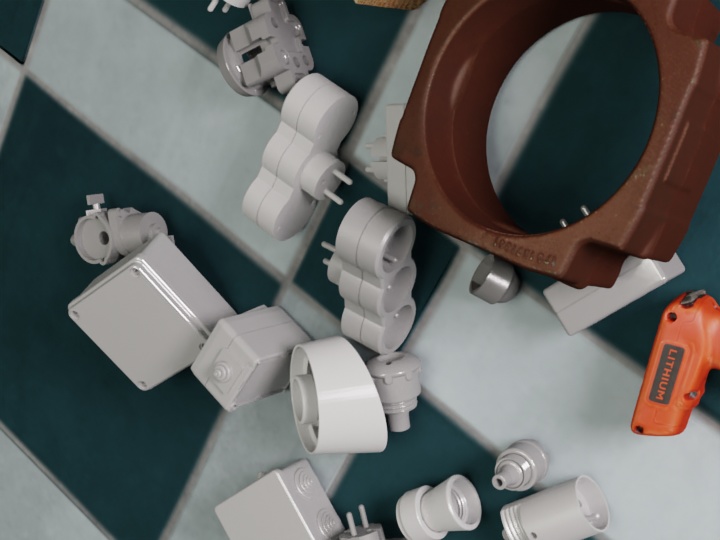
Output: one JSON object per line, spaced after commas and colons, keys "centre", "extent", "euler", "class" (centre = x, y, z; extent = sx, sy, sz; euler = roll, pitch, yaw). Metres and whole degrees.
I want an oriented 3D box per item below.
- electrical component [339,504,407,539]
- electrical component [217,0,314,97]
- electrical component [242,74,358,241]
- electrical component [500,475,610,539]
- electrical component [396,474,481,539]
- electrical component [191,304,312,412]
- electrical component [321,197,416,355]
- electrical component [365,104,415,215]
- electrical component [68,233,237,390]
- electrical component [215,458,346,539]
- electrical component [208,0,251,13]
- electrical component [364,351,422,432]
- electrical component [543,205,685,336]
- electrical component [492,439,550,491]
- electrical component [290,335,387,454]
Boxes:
{"centre": [0.005, 0.236, 0.898], "extent": [0.047, 0.066, 0.076], "euler": [-13, 91, 34], "class": "electrical component"}
{"centre": [-0.080, -0.177, 0.883], "extent": [0.057, 0.058, 0.078], "euler": [-19, 88, 31], "class": "electrical component"}
{"centre": [-0.037, -0.082, 0.875], "extent": [0.074, 0.052, 0.138], "euler": [37, 116, 22], "class": "electrical component"}
{"centre": [0.143, 0.189, 0.814], "extent": [0.081, 0.043, 0.043], "euler": [-31, 82, 33], "class": "electrical component"}
{"centre": [0.063, 0.193, 0.866], "extent": [0.055, 0.045, 0.045], "euler": [-27, 84, 34], "class": "electrical component"}
{"centre": [-0.097, 0.073, 0.916], "extent": [0.061, 0.096, 0.061], "euler": [45, 119, 21], "class": "electrical component"}
{"centre": [0.000, 0.000, 0.841], "extent": [0.074, 0.052, 0.138], "euler": [27, 142, 26], "class": "electrical component"}
{"centre": [0.034, -0.087, 0.832], "extent": [0.076, 0.047, 0.083], "euler": [5, 101, 38], "class": "electrical component"}
{"centre": [-0.187, 0.039, 0.971], "extent": [0.109, 0.056, 0.108], "euler": [-31, 108, 33], "class": "electrical component"}
{"centre": [-0.068, 0.225, 0.954], "extent": [0.100, 0.048, 0.099], "euler": [-36, 79, 32], "class": "electrical component"}
{"centre": [-0.096, -0.240, 0.869], "extent": [0.043, 0.077, 0.079], "euler": [49, 121, 15], "class": "electrical component"}
{"centre": [0.028, 0.099, 0.872], "extent": [0.048, 0.048, 0.062], "euler": [2, 107, 33], "class": "electrical component"}
{"centre": [0.169, -0.008, 0.759], "extent": [0.083, 0.047, 0.075], "euler": [-35, 79, 32], "class": "electrical component"}
{"centre": [0.118, 0.151, 0.812], "extent": [0.035, 0.061, 0.035], "euler": [7, 102, 32], "class": "electrical component"}
{"centre": [-0.020, 0.103, 0.877], "extent": [0.099, 0.064, 0.099], "euler": [175, 90, -73], "class": "electrical component"}
